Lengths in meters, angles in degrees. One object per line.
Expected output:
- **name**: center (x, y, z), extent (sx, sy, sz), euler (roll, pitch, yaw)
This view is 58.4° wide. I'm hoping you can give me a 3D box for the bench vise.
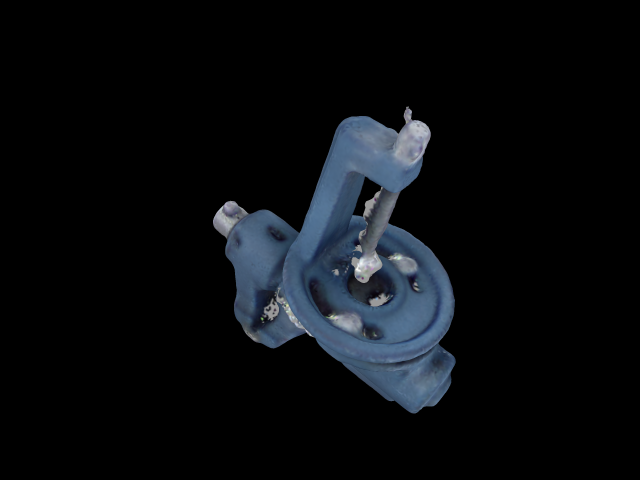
- **bench vise**: center (-0.001, 0.008, 0.391), extent (0.207, 0.220, 0.121), euler (12, 41, 15)
